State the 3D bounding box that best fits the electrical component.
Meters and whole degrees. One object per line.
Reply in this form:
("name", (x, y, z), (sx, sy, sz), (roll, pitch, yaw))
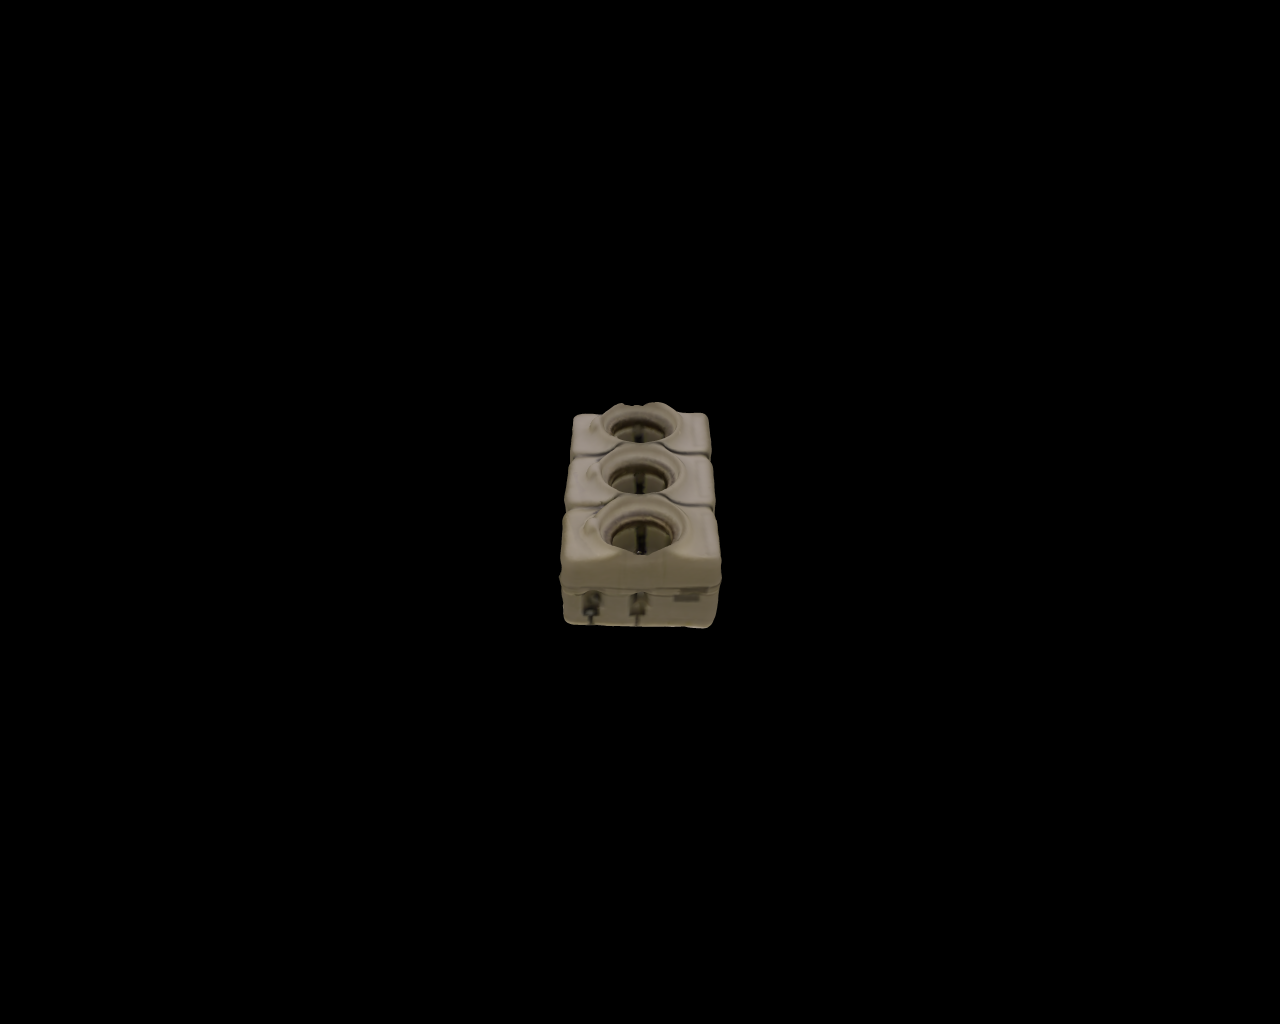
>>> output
("electrical component", (0.001, -0.003, 0.650), (0.089, 0.061, 0.150), (0, 37, 0))
